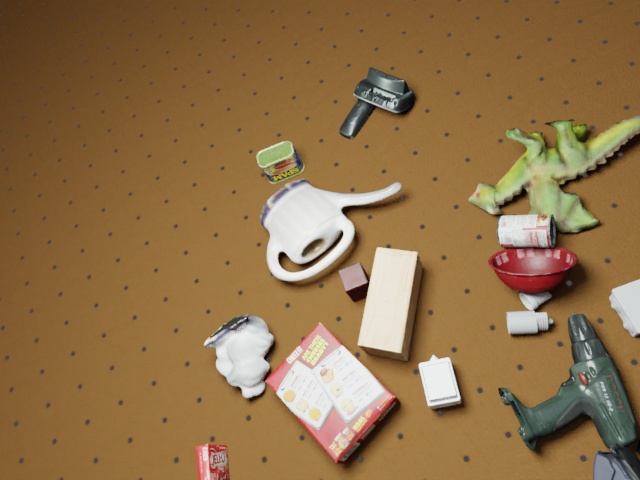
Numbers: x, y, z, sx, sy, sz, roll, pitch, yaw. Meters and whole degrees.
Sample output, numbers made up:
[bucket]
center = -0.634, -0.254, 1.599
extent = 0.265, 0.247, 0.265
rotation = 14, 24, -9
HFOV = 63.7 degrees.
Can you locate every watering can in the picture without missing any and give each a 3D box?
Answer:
[watering can]
center = 0.004, -0.060, 1.187
extent = 0.349, 0.102, 0.228
rotation = -42, 60, -5

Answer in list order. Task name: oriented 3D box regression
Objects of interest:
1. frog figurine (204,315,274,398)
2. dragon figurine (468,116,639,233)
[frog figurine]
center = -0.156, 0.247, 1.106
extent = 0.138, 0.122, 0.159
rotation = -33, 96, -10
[dragon figurine]
center = 0.524, -0.133, 1.091
extent = 0.409, 0.121, 0.245
rotation = -5, 81, 16
